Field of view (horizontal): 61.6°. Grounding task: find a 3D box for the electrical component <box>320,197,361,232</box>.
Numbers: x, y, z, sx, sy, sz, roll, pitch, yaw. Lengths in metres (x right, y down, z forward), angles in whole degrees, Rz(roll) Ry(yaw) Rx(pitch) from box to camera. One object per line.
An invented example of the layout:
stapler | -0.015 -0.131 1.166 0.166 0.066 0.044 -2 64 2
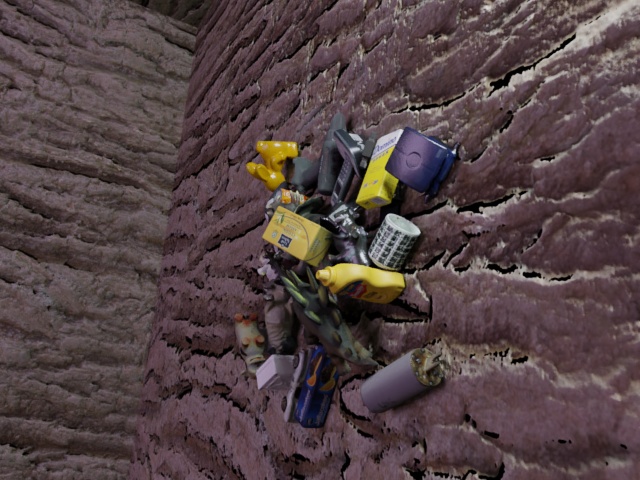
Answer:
electrical component | 0.063 -0.062 1.346 0.075 0.119 0.047 38 156 21

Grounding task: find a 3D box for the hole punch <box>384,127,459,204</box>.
hole punch | 0.209 -0.164 1.123 0.142 0.092 0.116 -62 35 19

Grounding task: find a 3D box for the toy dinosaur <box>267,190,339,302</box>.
toy dinosaur | -0.005 -0.003 1.421 0.405 0.131 0.192 38 113 52

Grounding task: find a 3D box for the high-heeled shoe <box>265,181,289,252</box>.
high-heeled shoe | -0.106 -0.065 1.661 0.145 0.086 0.248 1 84 58

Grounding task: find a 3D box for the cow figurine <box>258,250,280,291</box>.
cow figurine | -0.142 0.082 1.672 0.098 0.068 0.167 -55 38 25

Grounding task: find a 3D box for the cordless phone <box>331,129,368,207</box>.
cordless phone | 0.063 -0.181 1.402 0.184 0.089 0.147 -67 30 26

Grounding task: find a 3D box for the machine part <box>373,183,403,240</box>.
machine part | 0.153 -0.057 1.231 0.084 0.039 0.139 -17 62 49

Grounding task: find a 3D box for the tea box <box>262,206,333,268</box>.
tea box | -0.056 -0.009 1.347 0.170 0.068 0.098 25 87 42

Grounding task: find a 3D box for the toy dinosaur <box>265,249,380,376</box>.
toy dinosaur | -0.010 0.159 1.242 0.472 0.105 0.198 34 153 53

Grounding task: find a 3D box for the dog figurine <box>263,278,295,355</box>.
dog figurine | -0.112 0.220 1.545 0.172 0.121 0.190 -60 -22 -65

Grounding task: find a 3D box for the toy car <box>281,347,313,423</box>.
toy car | -0.042 0.369 1.363 0.056 0.073 0.201 28 104 65

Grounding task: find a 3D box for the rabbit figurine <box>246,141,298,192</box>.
rabbit figurine | -0.153 -0.238 1.770 0.122 0.162 0.173 16 110 50

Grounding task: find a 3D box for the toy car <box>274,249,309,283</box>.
toy car | -0.068 0.085 1.515 0.053 0.089 0.202 -50 31 4

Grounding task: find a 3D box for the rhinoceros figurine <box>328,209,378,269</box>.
rhinoceros figurine | 0.077 0.021 1.245 0.112 0.073 0.190 -41 64 48

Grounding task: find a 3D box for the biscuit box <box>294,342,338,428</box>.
biscuit box | -0.002 0.355 1.311 0.063 0.059 0.202 26 102 61

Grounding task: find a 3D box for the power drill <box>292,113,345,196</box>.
power drill | 0.004 -0.229 1.542 0.207 0.086 0.232 -13 70 51

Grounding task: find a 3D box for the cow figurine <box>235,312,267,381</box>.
cow figurine | -0.197 0.317 1.545 0.195 0.085 0.127 -117 25 -45

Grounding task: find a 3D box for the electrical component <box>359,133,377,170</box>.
electrical component | 0.114 -0.208 1.285 0.063 0.021 0.094 82 -154 -77

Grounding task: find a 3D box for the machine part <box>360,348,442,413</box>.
machine part | 0.154 0.276 1.044 0.243 0.079 0.079 -45 41 43
